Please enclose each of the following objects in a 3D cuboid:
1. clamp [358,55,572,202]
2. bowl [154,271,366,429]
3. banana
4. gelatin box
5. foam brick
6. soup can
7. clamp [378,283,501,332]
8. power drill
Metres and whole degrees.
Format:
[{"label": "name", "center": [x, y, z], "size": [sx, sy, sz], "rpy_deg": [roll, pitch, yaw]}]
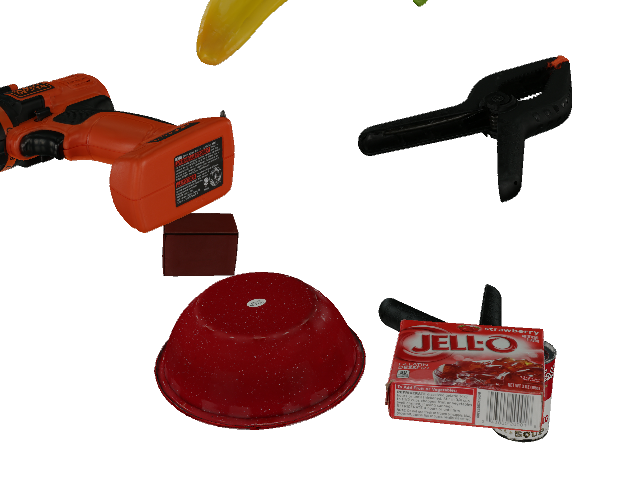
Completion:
[{"label": "clamp", "center": [0.160, -0.103, 0.928], "size": [0.209, 0.036, 0.165], "rpy_deg": [-30, 39, -26]}, {"label": "bowl", "center": [-0.046, 0.070, 0.804], "size": [0.162, 0.055, 0.162], "rpy_deg": [-2, 30, 1]}, {"label": "banana", "center": [-0.008, -0.170, 0.698], "size": [0.197, 0.069, 0.037], "rpy_deg": [-24, -9, -33]}, {"label": "gelatin box", "center": [0.087, 0.077, 0.631], "size": [0.089, 0.030, 0.073], "rpy_deg": [4, 25, 10]}, {"label": "foam brick", "center": [-0.129, 0.004, 1.139], "size": [0.078, 0.051, 0.053], "rpy_deg": [0, 25, -9]}, {"label": "soup can", "center": [0.231, 0.170, 1.220], "size": [0.068, 0.102, 0.068], "rpy_deg": [0, 21, 0]}, {"label": "clamp", "center": [0.141, 0.088, 0.929], "size": [0.120, 0.039, 0.172], "rpy_deg": [-17, 37, -24]}, {"label": "power drill", "center": [-0.167, -0.061, 0.715], "size": [0.188, 0.057, 0.184], "rpy_deg": [19, 32, 29]}]
